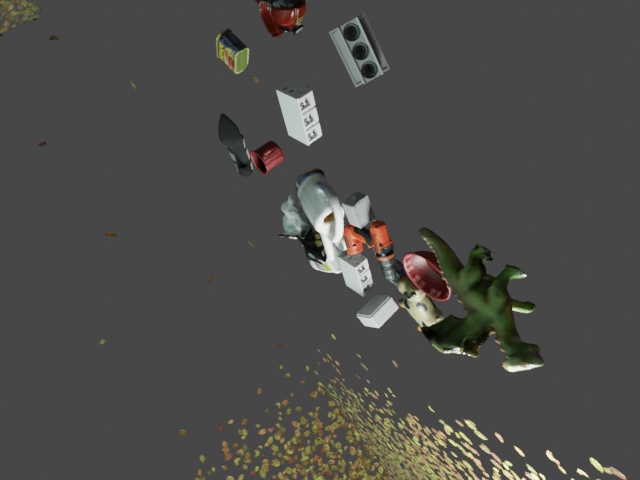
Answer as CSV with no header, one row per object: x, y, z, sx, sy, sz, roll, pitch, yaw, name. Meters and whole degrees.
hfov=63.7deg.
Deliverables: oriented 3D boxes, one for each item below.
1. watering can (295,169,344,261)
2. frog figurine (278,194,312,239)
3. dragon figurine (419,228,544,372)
0.005,-0.080,1.590,0.340,0.104,0.228,98,148,-61,watering can
-0.088,-0.087,1.882,0.138,0.123,0.159,-168,80,-69,frog figurine
0.327,0.144,1.167,0.415,0.245,0.119,33,156,35,dragon figurine
